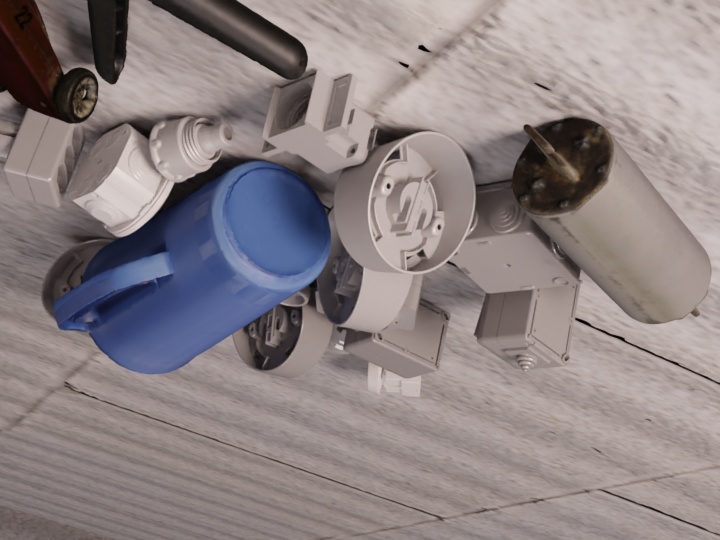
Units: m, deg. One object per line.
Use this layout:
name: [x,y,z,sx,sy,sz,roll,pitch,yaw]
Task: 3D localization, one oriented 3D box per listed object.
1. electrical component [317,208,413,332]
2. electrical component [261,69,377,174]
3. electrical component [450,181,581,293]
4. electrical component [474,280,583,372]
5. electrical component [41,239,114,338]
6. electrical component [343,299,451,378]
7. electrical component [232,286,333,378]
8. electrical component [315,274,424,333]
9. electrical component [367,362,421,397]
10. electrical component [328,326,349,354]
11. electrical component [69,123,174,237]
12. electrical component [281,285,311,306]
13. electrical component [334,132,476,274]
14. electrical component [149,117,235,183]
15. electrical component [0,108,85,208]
electrical component: [0.000,0.000,0.882,0.064,0.099,0.099,18,155,-25]
electrical component: [-0.027,-0.100,0.746,0.081,0.042,0.064,-12,148,44]
electrical component: [0.117,-0.023,0.827,0.100,0.048,0.100,-7,148,37]
electrical component: [0.137,0.040,0.893,0.061,0.096,0.062,-9,147,43]
electrical component: [-0.253,0.018,1.039,0.099,0.099,0.064,8,161,10]
electrical component: [0.028,0.057,1.023,0.096,0.061,0.061,27,152,-27]
electrical component: [-0.076,0.052,1.028,0.099,0.099,0.064,-11,152,42]
electrical component: [0.009,0.020,0.962,0.089,0.055,0.050,11,155,5]
electrical component: [0.037,0.109,1.149,0.055,0.048,0.066,3,154,5]
electrical component: [-0.013,0.057,1.071,0.040,0.040,0.046,16,148,-6]
electrical component: [-0.185,-0.071,0.842,0.080,0.080,0.051,-13,139,44]
electrical component: [-0.062,0.004,0.975,0.040,0.046,0.040,11,155,5]
electrical component: [0.032,-0.046,0.771,0.064,0.099,0.099,-5,150,45]
electrical component: [-0.123,-0.094,0.804,0.062,0.048,0.048,-12,145,31]
electrical component: [-0.266,-0.095,0.845,0.077,0.065,0.047,14,155,-1]
